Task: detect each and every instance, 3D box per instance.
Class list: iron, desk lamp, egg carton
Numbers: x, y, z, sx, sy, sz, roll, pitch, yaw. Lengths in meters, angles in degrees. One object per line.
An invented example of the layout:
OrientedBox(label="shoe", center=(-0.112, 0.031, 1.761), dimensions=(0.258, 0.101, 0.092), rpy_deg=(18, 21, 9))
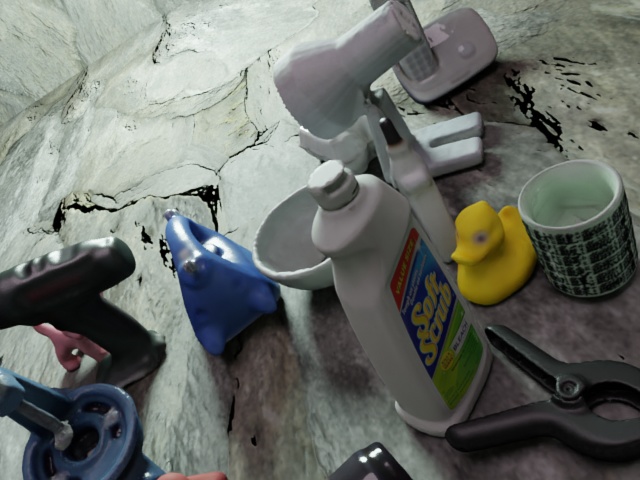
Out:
OrientedBox(label="iron", center=(-0.152, 0.023, 0.730), dimensions=(0.118, 0.142, 0.257), rpy_deg=(-38, 36, -4))
OrientedBox(label="desk lamp", center=(0.074, -0.175, 0.714), dimensions=(0.202, 0.214, 0.118), rpy_deg=(-15, 41, 26))
OrientedBox(label="egg carton", center=(0.037, -0.156, 0.845), dimensions=(0.107, 0.070, 0.149), rpy_deg=(-43, 37, -11))

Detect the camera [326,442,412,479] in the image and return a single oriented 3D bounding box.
OrientedBox(label="camera", center=(0.017, 0.219, 0.407), dimensions=(0.137, 0.101, 0.142), rpy_deg=(-41, 36, -8))

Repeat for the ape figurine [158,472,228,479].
OrientedBox(label="ape figurine", center=(-0.111, 0.235, 0.498), dimensions=(0.075, 0.092, 0.078), rpy_deg=(8, 54, 43))

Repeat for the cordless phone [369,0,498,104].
OrientedBox(label="cordless phone", center=(0.158, -0.304, 0.818), dimensions=(0.147, 0.186, 0.094), rpy_deg=(-32, 36, 4))

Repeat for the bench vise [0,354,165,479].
OrientedBox(label="bench vise", center=(-0.271, 0.189, 0.569), dimensions=(0.206, 0.220, 0.121), rpy_deg=(-5, 45, 35))

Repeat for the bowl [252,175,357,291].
OrientedBox(label="bowl", center=(0.006, 0.002, 0.685), dimensions=(0.167, 0.075, 0.167), rpy_deg=(-21, 38, 18))

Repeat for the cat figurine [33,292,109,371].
OrientedBox(label="cat figurine", center=(-0.340, 0.116, 0.794), dimensions=(0.127, 0.118, 0.067), rpy_deg=(-18, 39, 22))

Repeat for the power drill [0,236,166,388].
OrientedBox(label="power drill", center=(-0.304, 0.102, 0.704), dimensions=(0.229, 0.209, 0.075), rpy_deg=(-33, 36, 2))

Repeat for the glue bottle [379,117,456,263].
OrientedBox(label="glue bottle", center=(0.100, -0.056, 0.591), dimensions=(0.037, 0.174, 0.078), rpy_deg=(-30, 36, 7))

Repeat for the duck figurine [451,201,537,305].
OrientedBox(label="duck figurine", center=(0.163, -0.001, 0.554), dimensions=(0.077, 0.086, 0.105), rpy_deg=(15, 58, 47))
